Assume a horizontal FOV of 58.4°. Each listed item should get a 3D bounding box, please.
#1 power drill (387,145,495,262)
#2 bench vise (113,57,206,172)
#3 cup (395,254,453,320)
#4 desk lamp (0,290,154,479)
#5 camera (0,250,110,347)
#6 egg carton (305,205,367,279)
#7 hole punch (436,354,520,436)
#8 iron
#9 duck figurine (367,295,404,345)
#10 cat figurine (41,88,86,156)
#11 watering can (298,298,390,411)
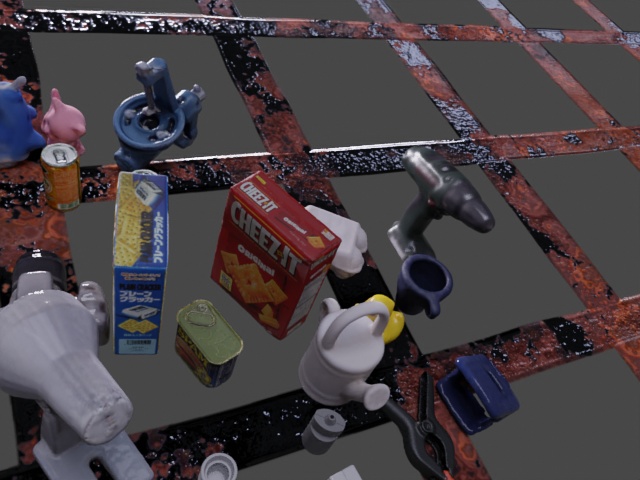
[{"bbox_3d":[0.204,-0.048,1.029,0.076,0.208,0.229,-10,55,-27],"label":"power drill"},{"bbox_3d":[-0.285,-0.244,1.011,0.121,0.219,0.207,20,47,-2],"label":"bench vise"},{"bbox_3d":[0.170,0.097,0.970,0.092,0.095,0.117,4,50,-16],"label":"cup"},{"bbox_3d":[-0.276,0.186,0.650,0.118,0.213,0.203,-31,66,-37],"label":"desk lamp"},{"bbox_3d":[-0.368,0.076,0.787,0.143,0.101,0.136,-3,52,-22],"label":"camera"},{"bbox_3d":[0.009,0.004,1.009,0.150,0.069,0.107,20,47,-3],"label":"egg carton"},{"bbox_3d":[0.253,0.229,0.890,0.101,0.091,0.108,-15,57,-30],"label":"hole punch"},{"bbox_3d":[-0.586,-0.194,0.911,0.259,0.141,0.118,-14,57,-29],"label":"iron"},{"bbox_3d":[0.093,0.123,0.926,0.105,0.086,0.077,2,50,-18],"label":"duck figurine"},{"bbox_3d":[-0.444,-0.206,0.990,0.067,0.117,0.127,-12,56,-28],"label":"cat figurine"},{"bbox_3d":[0.044,0.155,0.807,0.101,0.194,0.172,-30,66,-36],"label":"watering can"}]
